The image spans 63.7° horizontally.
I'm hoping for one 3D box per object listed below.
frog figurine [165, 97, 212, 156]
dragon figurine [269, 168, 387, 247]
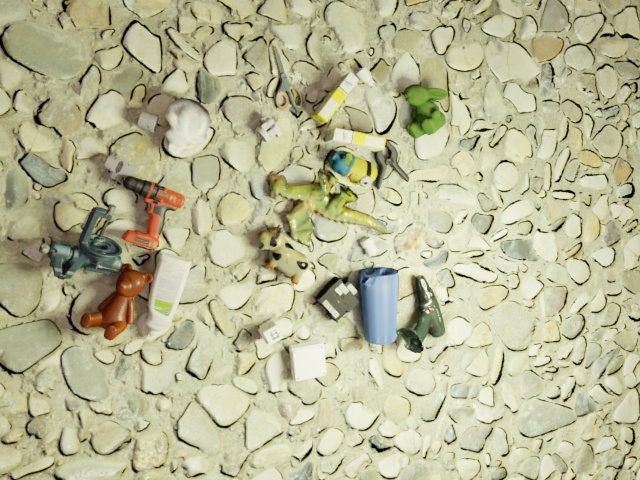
[{"bbox_3d":[-0.399,-0.330,1.509,0.135,0.123,0.161,42,70,-34],"label":"frog figurine"},{"bbox_3d":[0.005,-0.084,1.667,0.407,0.124,0.241,43,99,-12],"label":"dragon figurine"}]
